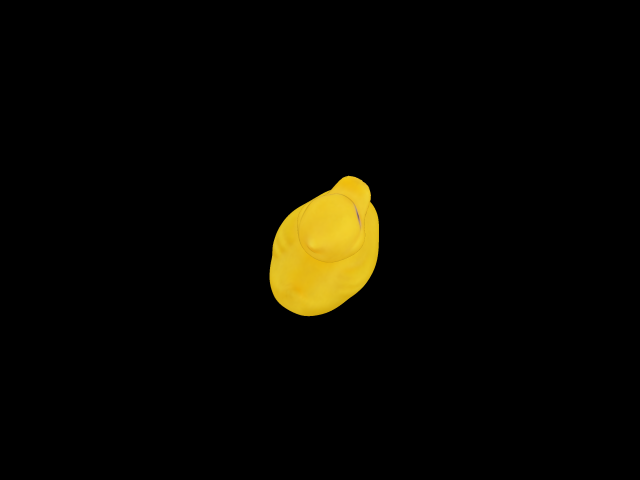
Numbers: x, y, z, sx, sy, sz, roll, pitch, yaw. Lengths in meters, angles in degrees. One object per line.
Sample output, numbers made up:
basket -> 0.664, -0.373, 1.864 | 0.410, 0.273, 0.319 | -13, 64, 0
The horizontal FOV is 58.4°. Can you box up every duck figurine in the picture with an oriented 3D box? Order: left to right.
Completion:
duck figurine -> 0.004, 0.001, 0.400 | 0.077, 0.086, 0.105 | 31, 79, 7
